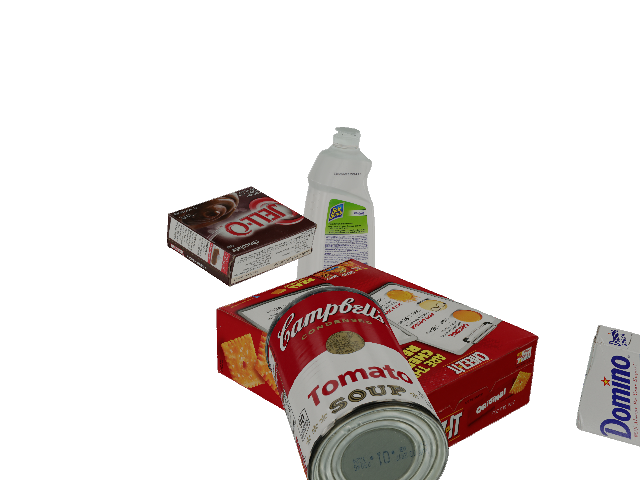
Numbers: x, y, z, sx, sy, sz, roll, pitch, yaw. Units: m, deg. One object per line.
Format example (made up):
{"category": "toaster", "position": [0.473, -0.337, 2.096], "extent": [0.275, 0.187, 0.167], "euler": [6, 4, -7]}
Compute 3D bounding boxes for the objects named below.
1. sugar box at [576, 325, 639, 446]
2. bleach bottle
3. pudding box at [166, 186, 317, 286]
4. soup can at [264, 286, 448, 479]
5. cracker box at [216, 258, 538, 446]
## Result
{"category": "sugar box", "position": [0.319, 0.142, 0.930], "extent": [0.176, 0.093, 0.048], "euler": [12, 23, 16]}
{"category": "bleach bottle", "position": [0.027, -0.010, 1.277], "extent": [0.102, 0.251, 0.068], "euler": [-4, 20, -29]}
{"category": "pudding box", "position": [-0.073, -0.006, 0.997], "extent": [0.090, 0.039, 0.113], "euler": [29, 36, 33]}
{"category": "soup can", "position": [0.015, 0.077, 0.522], "extent": [0.068, 0.068, 0.102], "euler": [0, 28, -15]}
{"category": "cracker box", "position": [0.042, 0.095, 0.880], "extent": [0.163, 0.072, 0.214], "euler": [-19, 29, -40]}
